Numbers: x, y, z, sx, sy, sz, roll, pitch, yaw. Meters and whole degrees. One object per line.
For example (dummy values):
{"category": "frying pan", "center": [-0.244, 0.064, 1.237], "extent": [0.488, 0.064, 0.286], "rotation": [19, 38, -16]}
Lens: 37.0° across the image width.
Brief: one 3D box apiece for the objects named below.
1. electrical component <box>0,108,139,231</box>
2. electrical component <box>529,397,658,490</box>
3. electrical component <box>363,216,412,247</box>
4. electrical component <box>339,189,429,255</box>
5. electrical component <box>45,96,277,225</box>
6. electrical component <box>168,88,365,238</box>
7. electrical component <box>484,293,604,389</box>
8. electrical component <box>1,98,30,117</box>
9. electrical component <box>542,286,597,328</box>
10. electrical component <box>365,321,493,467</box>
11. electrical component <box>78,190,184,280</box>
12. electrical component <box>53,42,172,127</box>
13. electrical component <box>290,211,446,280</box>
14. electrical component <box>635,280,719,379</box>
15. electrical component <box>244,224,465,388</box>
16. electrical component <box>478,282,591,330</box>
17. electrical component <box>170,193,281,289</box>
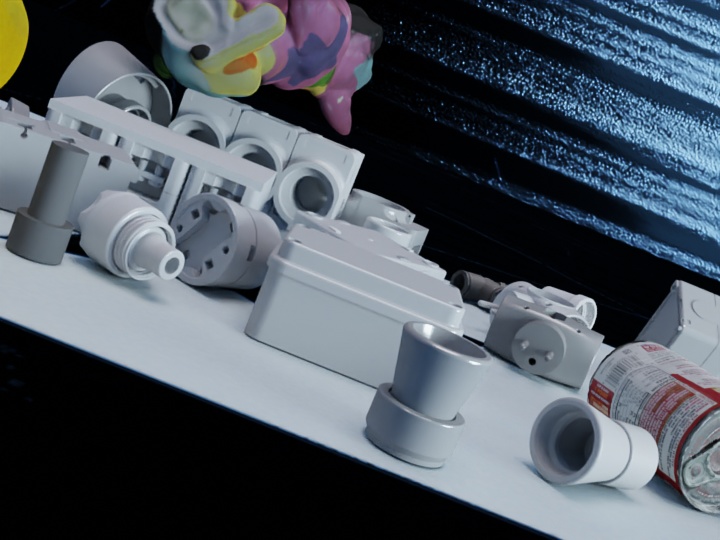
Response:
{"category": "electrical component", "center": [-0.189, -0.060, 0.663], "extent": [0.089, 0.050, 0.056], "rotation": [18, 11, -25]}
{"category": "electrical component", "center": [0.125, 0.094, 0.560], "extent": [0.065, 0.044, 0.044], "rotation": [20, 9, -41]}
{"category": "electrical component", "center": [0.016, -0.016, 0.883], "extent": [0.040, 0.046, 0.040], "rotation": [22, 10, -4]}
{"category": "electrical component", "center": [0.008, -0.035, 0.941], "extent": [0.089, 0.055, 0.050], "rotation": [25, 10, 15]}
{"category": "electrical component", "center": [-0.142, -0.063, 0.748], "extent": [0.150, 0.061, 0.089], "rotation": [22, 10, -3]}
{"category": "electrical component", "center": [-0.085, -0.083, 0.893], "extent": [0.150, 0.089, 0.062], "rotation": [23, 10, 5]}
{"category": "electrical component", "center": [0.130, 0.054, 0.772], "extent": [0.077, 0.043, 0.079], "rotation": [24, 11, 12]}
{"category": "electrical component", "center": [-0.256, -0.096, 0.726], "extent": [0.055, 0.048, 0.066], "rotation": [9, 15, -25]}
{"category": "electrical component", "center": [0.189, 0.038, 0.997], "extent": [0.040, 0.040, 0.046], "rotation": [12, 9, -46]}
{"category": "electrical component", "center": [0.031, 0.058, 0.501], "extent": [0.045, 0.055, 0.045], "rotation": [22, 10, -4]}
{"category": "electrical component", "center": [-0.122, -0.015, 0.589], "extent": [0.062, 0.043, 0.043], "rotation": [30, 13, 34]}
{"category": "electrical component", "center": [-0.200, -0.126, 0.856], "extent": [0.064, 0.099, 0.099], "rotation": [35, 15, 29]}
{"category": "electrical component", "center": [0.000, 0.000, 0.758], "extent": [0.100, 0.048, 0.100], "rotation": [13, 13, -43]}
{"category": "electrical component", "center": [0.253, 0.068, 0.839], "extent": [0.061, 0.096, 0.061], "rotation": [22, 39, -3]}
{"category": "electrical component", "center": [-0.001, 0.022, 0.612], "extent": [0.113, 0.057, 0.078], "rotation": [22, 10, -2]}
{"category": "electrical component", "center": [0.130, 0.037, 0.855], "extent": [0.079, 0.044, 0.077], "rotation": [16, 12, -29]}
{"category": "electrical component", "center": [-0.081, -0.015, 0.652], "extent": [0.055, 0.055, 0.047], "rotation": [29, 8, 33]}
